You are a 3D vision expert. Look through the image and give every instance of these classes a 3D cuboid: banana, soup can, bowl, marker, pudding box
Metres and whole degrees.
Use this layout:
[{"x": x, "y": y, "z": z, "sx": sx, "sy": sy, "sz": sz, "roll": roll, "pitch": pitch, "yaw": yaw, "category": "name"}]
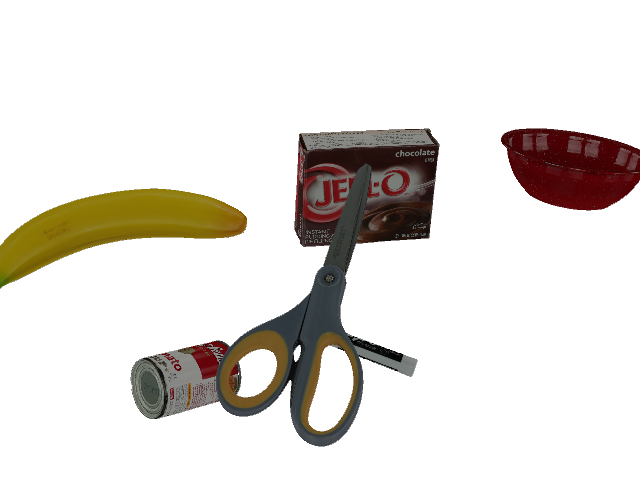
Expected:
[{"x": -0.156, "y": -0.005, "z": 0.783, "sx": 0.197, "sy": 0.070, "sz": 0.037, "roll": -18, "pitch": -26, "yaw": -10, "category": "banana"}, {"x": -0.147, "y": 0.152, "z": 1.164, "sx": 0.102, "sy": 0.068, "sz": 0.069, "roll": -9, "pitch": 6, "yaw": -42, "category": "soup can"}, {"x": 0.269, "y": -0.073, "z": 1.142, "sx": 0.162, "sy": 0.055, "sz": 0.162, "roll": 6, "pitch": 21, "yaw": -2, "category": "bowl"}, {"x": 0.038, "y": 0.107, "z": 1.075, "sx": 0.121, "sy": 0.020, "sz": 0.020, "roll": 21, "pitch": 1, "yaw": 4, "category": "marker"}, {"x": 0.037, "y": -0.044, "z": 0.879, "sx": 0.113, "sy": 0.090, "sz": 0.039, "roll": -5, "pitch": 34, "yaw": -11, "category": "pudding box"}]

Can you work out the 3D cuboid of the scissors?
[{"x": -0.013, "y": 0.034, "z": 0.660, "sx": 0.096, "sy": 0.201, "sz": 0.016, "roll": -3, "pitch": -36, "yaw": 5, "category": "scissors"}]
